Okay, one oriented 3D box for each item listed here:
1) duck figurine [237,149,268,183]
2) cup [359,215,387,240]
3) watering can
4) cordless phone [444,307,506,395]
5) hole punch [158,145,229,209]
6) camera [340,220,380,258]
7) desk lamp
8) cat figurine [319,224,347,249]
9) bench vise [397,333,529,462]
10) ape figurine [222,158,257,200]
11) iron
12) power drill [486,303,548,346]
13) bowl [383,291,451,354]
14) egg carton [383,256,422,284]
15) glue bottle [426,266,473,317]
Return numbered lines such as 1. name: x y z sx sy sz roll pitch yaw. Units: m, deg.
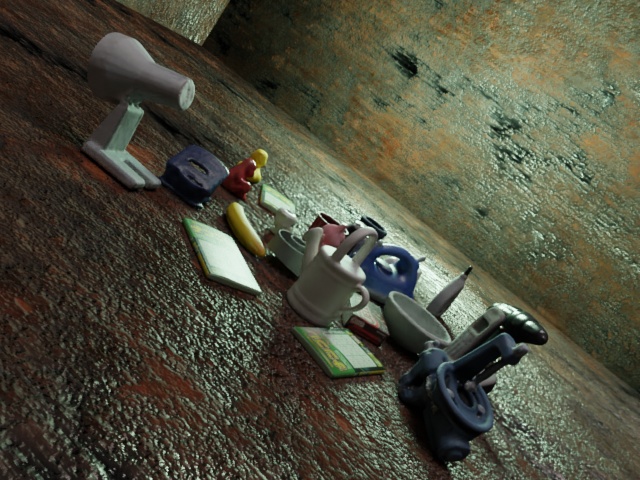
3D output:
1. duck figurine: -0.181 -0.212 1.585 0.077 0.086 0.104 37 14 0
2. cup: 0.137 -0.015 1.703 0.092 0.095 0.118 35 14 -5
3. watering can: 0.027 0.049 1.031 0.172 0.194 0.101 39 14 7
4. cordless phone: 0.326 0.232 1.183 0.094 0.185 0.147 30 16 -26
5. hole punch: -0.249 -0.130 1.148 0.108 0.091 0.101 37 14 -1
6. camera: 0.101 0.003 1.548 0.143 0.100 0.137 37 14 1
7. desk lamp: -0.332 -0.232 1.025 0.203 0.213 0.118 39 14 7
8. cat figurine: 0.012 0.005 1.291 0.067 0.117 0.128 41 14 15
9. bench vise: 0.222 0.213 0.923 0.122 0.219 0.206 24 19 -41
10. ape figurine: -0.186 -0.155 1.377 0.076 0.092 0.077 33 14 -14
11. iron: 0.149 0.063 1.386 0.259 0.141 0.118 24 19 -42
12. power drill: 0.407 0.240 1.302 0.076 0.208 0.229 34 14 -11
13. bowl: 0.194 0.190 1.226 0.168 0.074 0.167 34 14 -10
14. egg carton: 0.229 0.092 1.636 0.107 0.069 0.151 41 14 15
15. glue bottle: 0.371 0.141 1.604 0.037 0.173 0.078 44 16 28
